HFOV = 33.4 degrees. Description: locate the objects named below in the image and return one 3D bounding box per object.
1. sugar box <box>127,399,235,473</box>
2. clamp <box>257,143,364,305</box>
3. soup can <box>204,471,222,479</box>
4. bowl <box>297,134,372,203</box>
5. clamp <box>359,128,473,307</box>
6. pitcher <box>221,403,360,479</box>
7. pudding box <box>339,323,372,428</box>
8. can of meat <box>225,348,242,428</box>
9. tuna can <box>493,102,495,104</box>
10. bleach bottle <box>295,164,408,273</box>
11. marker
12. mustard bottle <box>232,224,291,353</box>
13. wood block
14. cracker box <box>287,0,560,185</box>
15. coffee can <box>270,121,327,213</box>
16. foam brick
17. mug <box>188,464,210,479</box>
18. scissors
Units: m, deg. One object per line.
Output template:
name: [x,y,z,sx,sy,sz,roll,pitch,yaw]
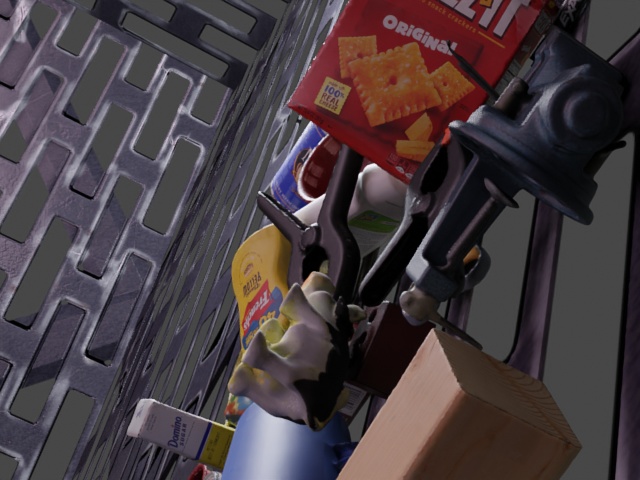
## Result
sugar box: [-0.102,0.209,1.080,0.048,0.176,0.093,-67,13,-14]
clamp: [-0.007,0.001,1.093,0.165,0.036,0.210,-27,55,43]
soup can: [-0.068,0.266,0.999,0.069,0.102,0.068,-59,13,23]
bowl: [0.051,-0.089,1.277,0.162,0.055,0.162,-33,30,21]
clamp: [0.090,-0.016,0.915,0.120,0.039,0.171,-16,46,44]
pitcher: [-0.020,0.224,0.873,0.242,0.149,0.145,-84,0,-66]
pudding box: [0.015,0.148,1.050,0.114,0.039,0.090,-58,14,25]
can of meat: [-0.054,0.169,1.160,0.102,0.084,0.057,-87,15,-61]
tuna can: [0.164,-0.088,0.939,0.086,0.033,0.086,-58,14,23]
bleach bottle: [0.054,-0.031,1.160,0.251,0.102,0.068,-33,56,55]
marker: [0.226,-0.208,0.963,0.121,0.020,0.020,-60,13,15]
mustard bottle: [-0.050,0.081,1.144,0.096,0.058,0.191,-44,40,33]
wood block: [0.064,0.175,0.684,0.206,0.090,0.091,-59,13,15]
cracker box: [0.095,-0.171,1.001,0.214,0.164,0.072,-58,-14,11]
coffee can: [0.010,-0.101,1.422,0.140,0.102,0.102,-54,15,36]
foam brick: [0.059,0.098,0.945,0.078,0.051,0.053,-66,13,-11]
mug: [-0.105,0.296,1.134,0.093,0.081,0.117,-67,13,-16]
scissors: [0.125,0.000,0.948,0.096,0.016,0.201,-27,23,41]
